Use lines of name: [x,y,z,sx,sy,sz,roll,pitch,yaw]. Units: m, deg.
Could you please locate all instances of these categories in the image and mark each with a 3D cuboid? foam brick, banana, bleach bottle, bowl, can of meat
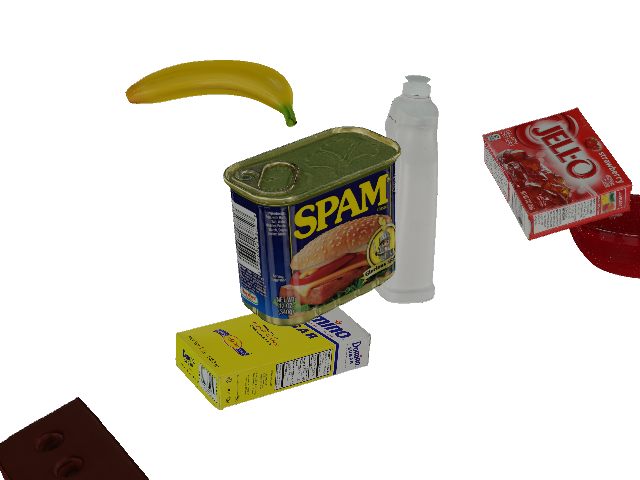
foam brick: [-0.118,0.128,0.528,0.052,0.051,0.078,-30,42,-25]
banana: [-0.110,-0.165,1.139,0.198,0.037,0.069,9,46,18]
bleach bottle: [0.101,-0.061,1.222,0.068,0.251,0.103,-2,23,-16]
bowl: [0.319,-0.002,1.066,0.162,0.055,0.162,1,17,-1]
can of meat: [-0.002,-0.009,0.616,0.101,0.084,0.058,-23,35,-33]

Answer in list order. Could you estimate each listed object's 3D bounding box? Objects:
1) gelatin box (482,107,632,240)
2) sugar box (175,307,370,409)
gelatin box: [0.160,-0.048,0.733,0.073,0.030,0.089,-16,45,-3]
sugar box: [-0.047,0.109,1.074,0.175,0.048,0.093,-16,33,-30]
